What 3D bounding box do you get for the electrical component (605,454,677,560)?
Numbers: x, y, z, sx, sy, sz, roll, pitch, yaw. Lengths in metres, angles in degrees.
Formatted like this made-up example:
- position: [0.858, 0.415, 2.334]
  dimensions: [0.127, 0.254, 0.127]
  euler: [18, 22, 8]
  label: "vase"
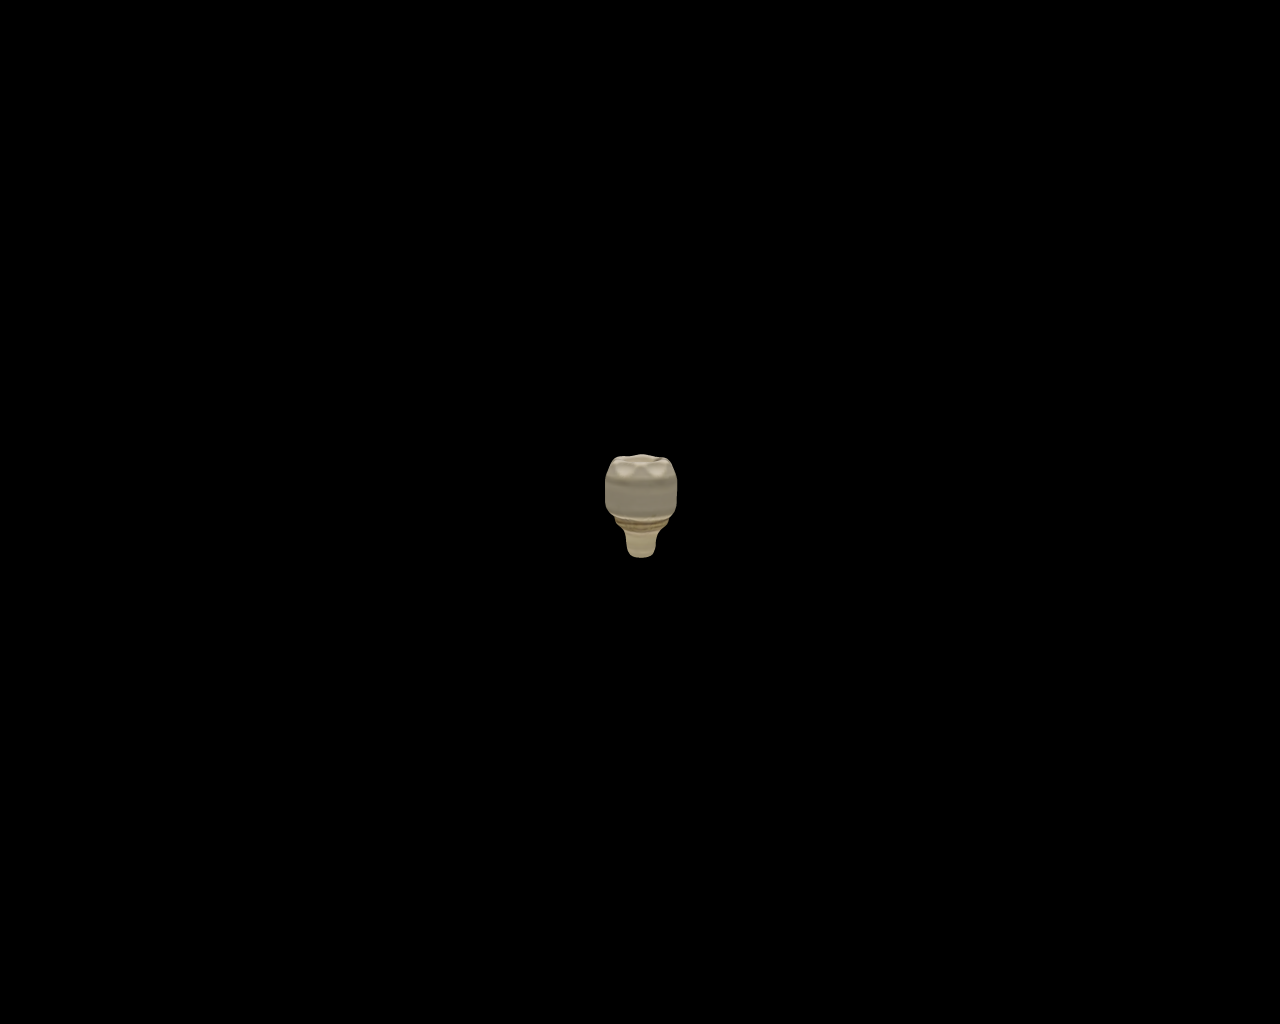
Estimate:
- position: [0.001, -0.003, 0.650]
  dimensions: [0.043, 0.062, 0.043]
  euler: [0, 11, 0]
  label: "electrical component"
